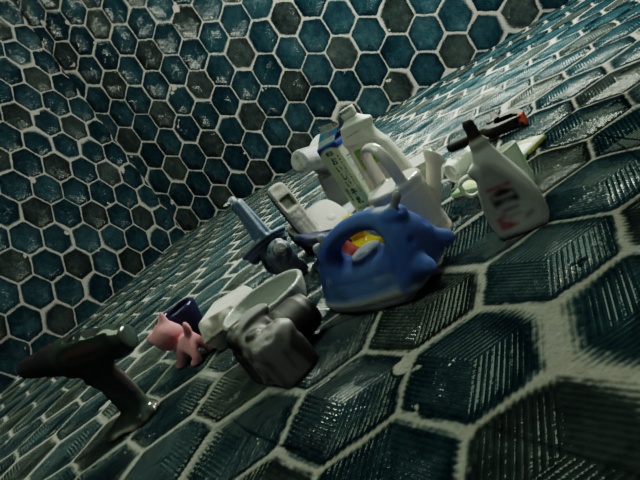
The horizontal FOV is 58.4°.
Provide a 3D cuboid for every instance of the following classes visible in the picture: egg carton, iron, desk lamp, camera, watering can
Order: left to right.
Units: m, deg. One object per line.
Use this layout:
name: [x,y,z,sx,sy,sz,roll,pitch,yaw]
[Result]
egg carton: [-0.179,0.155,1.154,0.107,0.069,0.150,-30,13,17]
camera: [-0.060,0.136,0.854,0.137,0.101,0.142,-41,14,-27]
desk lamp: [0.021,-0.167,1.510,0.117,0.214,0.203,-24,16,37]
iron: [0.065,0.022,0.867,0.257,0.141,0.119,-23,17,41]
watering can: [0.136,-0.084,0.960,0.173,0.194,0.100,-42,15,-30]

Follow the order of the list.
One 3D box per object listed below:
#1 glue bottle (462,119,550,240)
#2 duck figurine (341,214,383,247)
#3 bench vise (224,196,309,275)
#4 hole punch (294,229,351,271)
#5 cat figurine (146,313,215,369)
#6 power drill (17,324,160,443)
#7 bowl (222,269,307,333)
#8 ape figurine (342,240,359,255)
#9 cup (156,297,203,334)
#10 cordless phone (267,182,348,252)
glue bottle: [0.236,-0.086,0.767,0.078,0.173,0.037,-27,15,30]
duck figurine: [0.068,-0.007,1.093,0.077,0.086,0.105,-24,17,39]
bench vise: [-0.117,-0.013,1.275,0.122,0.220,0.206,-42,15,-31]
hole punch: [0.011,0.004,1.185,0.101,0.091,0.108,-38,13,-15]
cat figurine: [-0.291,0.199,1.164,0.127,0.118,0.067,-22,18,43]
power drill: [-0.399,0.254,1.026,0.229,0.208,0.075,-31,13,13]
bowl: [-0.084,0.128,1.003,0.167,0.075,0.167,-32,13,9]
ape figurine: [0.044,0.030,1.004,0.076,0.092,0.078,-31,13,15]
cup: [-0.302,0.193,1.264,0.117,0.095,0.092,-27,15,29]
cordless phone: [-0.031,-0.076,1.368,0.148,0.185,0.094,-42,15,-32]
